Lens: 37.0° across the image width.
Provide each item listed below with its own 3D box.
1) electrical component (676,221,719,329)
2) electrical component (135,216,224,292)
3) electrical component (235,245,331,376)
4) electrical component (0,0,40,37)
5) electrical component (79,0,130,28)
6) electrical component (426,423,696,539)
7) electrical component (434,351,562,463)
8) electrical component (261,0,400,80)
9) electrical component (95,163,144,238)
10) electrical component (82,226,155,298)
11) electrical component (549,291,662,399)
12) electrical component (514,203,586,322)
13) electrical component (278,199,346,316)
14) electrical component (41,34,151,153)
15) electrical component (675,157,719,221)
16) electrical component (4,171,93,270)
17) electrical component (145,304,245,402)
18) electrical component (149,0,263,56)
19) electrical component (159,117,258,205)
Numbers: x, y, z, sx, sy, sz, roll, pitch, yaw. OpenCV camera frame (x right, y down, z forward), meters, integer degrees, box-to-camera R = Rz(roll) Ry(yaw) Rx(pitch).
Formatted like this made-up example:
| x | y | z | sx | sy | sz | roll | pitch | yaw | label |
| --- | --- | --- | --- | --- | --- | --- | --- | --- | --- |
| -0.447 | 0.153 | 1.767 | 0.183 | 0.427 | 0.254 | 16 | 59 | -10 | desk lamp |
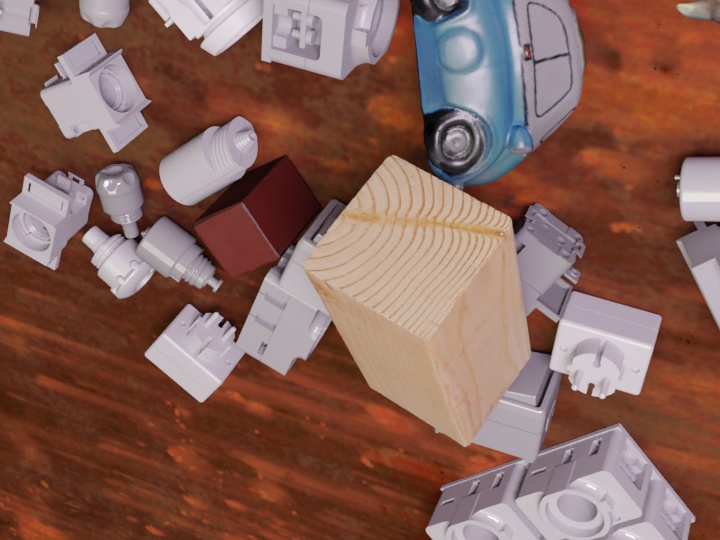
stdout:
| x | y | z | sx | sy | sz | roll | pitch | yaw | label |
| --- | --- | --- | --- | --- | --- | --- | --- | --- | --- |
| 0.259 | 0.025 | 0.684 | 0.063 | 0.078 | 0.121 | -27 | 110 | 14 | electrical component |
| -0.146 | -0.010 | 0.875 | 0.078 | 0.040 | 0.040 | 37 | 131 | -3 | electrical component |
| -0.053 | 0.035 | 0.855 | 0.056 | 0.050 | 0.089 | 31 | 131 | 3 | electrical component |
| -0.249 | -0.227 | 0.748 | 0.063 | 0.078 | 0.121 | 9 | 133 | -17 | electrical component |
| -0.178 | -0.203 | 0.754 | 0.035 | 0.035 | 0.061 | 24 | 128 | 9 | electrical component |
| 0.157 | 0.208 | 0.871 | 0.186 | 0.060 | 0.105 | -29 | 107 | 38 | electrical component |
| 0.099 | 0.092 | 0.814 | 0.096 | 0.061 | 0.061 | 16 | 129 | 16 | electrical component |
| -0.009 | -0.201 | 0.635 | 0.062 | 0.089 | 0.150 | 18 | 129 | 14 | electrical component |
| -0.191 | -0.054 | 0.869 | 0.035 | 0.035 | 0.061 | 8 | 129 | 21 | electrical component |
| -0.204 | -0.010 | 0.902 | 0.062 | 0.048 | 0.048 | 42 | 131 | 2 | electrical component |
| 0.167 | 0.062 | 0.748 | 0.066 | 0.076 | 0.047 | 16 | 129 | 15 | electrical component |
| 0.118 | -0.008 | 0.746 | 0.081 | 0.042 | 0.063 | 36 | 128 | -2 | electrical component |
| 0.000 | 0.000 | 0.796 | 0.096 | 0.061 | 0.061 | 31 | 131 | 2 | electrical component |
| -0.202 | -0.131 | 0.814 | 0.064 | 0.042 | 0.081 | -10 | 118 | 36 | electrical component |
| 0.232 | -0.050 | 0.659 | 0.078 | 0.040 | 0.040 | 2 | 124 | 25 | electrical component |
| -0.255 | -0.045 | 0.887 | 0.042 | 0.063 | 0.081 | 31 | 131 | 5 | electrical component |
| -0.132 | 0.062 | 0.915 | 0.066 | 0.047 | 0.077 | 41 | 131 | -6 | electrical component |
| -0.096 | -0.181 | 0.715 | 0.078 | 0.058 | 0.057 | -33 | 102 | 39 | electrical component |
| -0.107 | -0.083 | 0.800 | 0.081 | 0.043 | 0.043 | -25 | 110 | 37 | electrical component |
